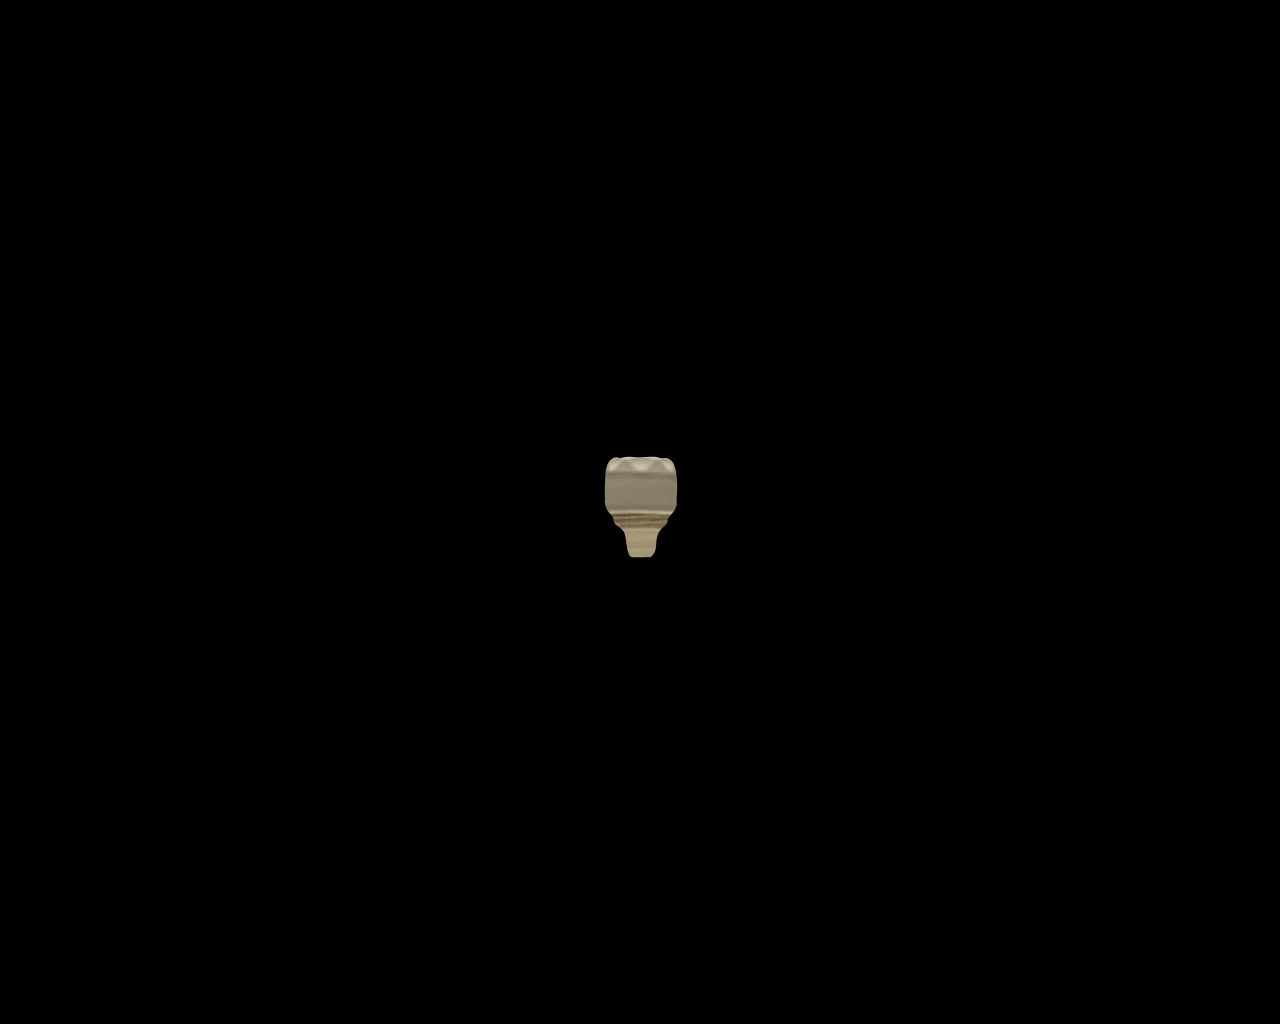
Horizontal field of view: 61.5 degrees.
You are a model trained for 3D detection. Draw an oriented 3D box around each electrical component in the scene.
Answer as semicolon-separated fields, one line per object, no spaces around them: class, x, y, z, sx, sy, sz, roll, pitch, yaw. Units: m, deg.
electrical component;0.001;-0.003;0.650;0.043;0.062;0.043;0;0;0
